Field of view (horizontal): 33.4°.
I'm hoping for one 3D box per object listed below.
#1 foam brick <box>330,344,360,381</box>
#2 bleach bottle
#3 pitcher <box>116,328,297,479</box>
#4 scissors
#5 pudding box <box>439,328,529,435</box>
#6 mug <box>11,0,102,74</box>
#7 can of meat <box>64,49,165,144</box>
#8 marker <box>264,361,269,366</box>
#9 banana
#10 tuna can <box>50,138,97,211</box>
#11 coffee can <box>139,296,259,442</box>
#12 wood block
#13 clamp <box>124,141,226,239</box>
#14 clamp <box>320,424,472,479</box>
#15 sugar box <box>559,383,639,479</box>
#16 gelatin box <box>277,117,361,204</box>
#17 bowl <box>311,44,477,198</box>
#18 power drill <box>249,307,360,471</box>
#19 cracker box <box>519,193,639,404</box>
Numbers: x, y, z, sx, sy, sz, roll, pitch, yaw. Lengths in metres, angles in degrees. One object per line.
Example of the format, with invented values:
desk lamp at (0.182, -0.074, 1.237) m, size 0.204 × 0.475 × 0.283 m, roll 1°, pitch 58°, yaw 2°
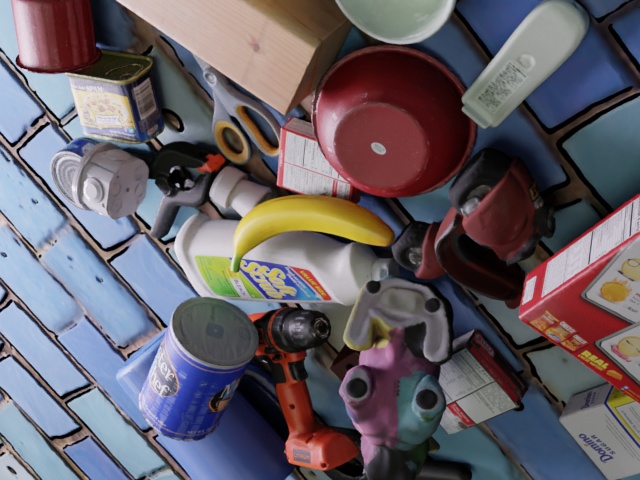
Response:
foam brick at (0.061, 0.148, 1.215) m, size 0.078 × 0.051 × 0.053 m, roll 47°, pitch 135°, yaw -5°
bleach bottle at (-0.033, 0.024, 1.176) m, size 0.251 × 0.068 × 0.102 m, roll 2°, pitch 133°, yaw 31°
pitcher at (-0.137, 0.223, 1.365) m, size 0.243 × 0.149 × 0.145 m, roll 51°, pitch 150°, yaw -5°
scissors at (-0.117, -0.158, 1.129) m, size 0.201 × 0.016 × 0.096 m, roll 46°, pitch 135°, yaw -4°
pudding box at (0.157, 0.157, 1.168) m, size 0.090 × 0.039 × 0.114 m, roll 50°, pitch 133°, yaw -5°
mug at (-0.288, -0.237, 1.144) m, size 0.117 × 0.093 × 0.081 m, roll -132°, pitch 35°, yaw -51°
can of meat at (-0.225, -0.157, 1.174) m, size 0.102 × 0.057 × 0.084 m, roll 13°, pitch 131°, yaw 27°
marker at (-0.085, 0.125, 1.319) m, size 0.121 × 0.020 × 0.020 m, roll 42°, pitch 135°, yaw -1°
banana at (-0.017, -0.015, 1.106) m, size 0.198 × 0.037 × 0.069 m, roll -10°, pitch 109°, yaw 30°
tuna can at (-0.283, -0.078, 1.288) m, size 0.086 × 0.033 × 0.086 m, roll 18°, pitch 130°, yaw 22°
coffee can at (-0.141, 0.149, 1.228) m, size 0.103 × 0.102 × 0.140 m, roll 33°, pitch 128°, yaw 8°
wood block at (-0.082, -0.222, 1.005) m, size 0.206 × 0.090 × 0.091 m, roll 35°, pitch 134°, yaw 6°
clamp at (-0.177, -0.075, 1.217) m, size 0.120 × 0.039 × 0.172 m, roll 49°, pitch 136°, yaw -12°
clamp at (0.075, 0.281, 1.310) m, size 0.210 × 0.036 × 0.165 m, roll 32°, pitch 133°, yaw -1°
sugar box at (0.335, 0.176, 1.058) m, size 0.093 × 0.048 × 0.177 m, roll 50°, pitch 138°, yaw -8°
gelatin box at (0.002, -0.079, 1.099) m, size 0.089 × 0.030 × 0.073 m, roll 20°, pitch 131°, yaw 18°
bowl at (0.063, -0.099, 1.001) m, size 0.162 × 0.055 × 0.162 m, roll 9°, pitch 123°, yaw 13°
power drill at (-0.017, 0.166, 1.221) m, size 0.185 × 0.057 × 0.187 m, roll -11°, pitch 98°, yaw 64°
cracker box at (0.307, 0.041, 0.931) m, size 0.164 × 0.072 × 0.214 m, roll 35°, pitch 133°, yaw -13°
